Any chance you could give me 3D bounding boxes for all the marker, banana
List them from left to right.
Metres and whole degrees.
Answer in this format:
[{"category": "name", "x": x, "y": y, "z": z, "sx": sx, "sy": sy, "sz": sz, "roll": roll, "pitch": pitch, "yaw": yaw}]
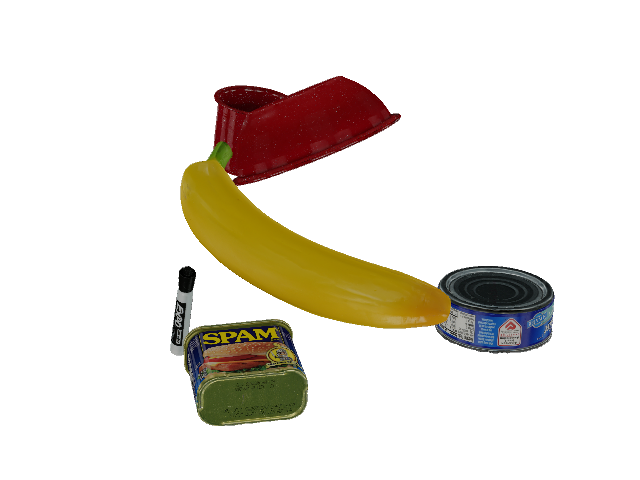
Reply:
[{"category": "marker", "x": -0.151, "y": 0.077, "z": 1.176, "sx": 0.020, "sy": 0.121, "sz": 0.020, "roll": 8, "pitch": 37, "yaw": -6}, {"category": "banana", "x": -0.020, "y": 0.000, "z": 0.595, "sx": 0.069, "sy": 0.037, "sz": 0.198, "roll": -37, "pitch": 55, "yaw": -24}]

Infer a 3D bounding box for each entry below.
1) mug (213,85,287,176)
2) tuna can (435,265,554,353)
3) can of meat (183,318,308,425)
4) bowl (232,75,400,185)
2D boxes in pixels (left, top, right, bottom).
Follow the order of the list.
[{"category": "mug", "x": -0.075, "y": -0.127, "z": 1.224, "sx": 0.093, "sy": 0.081, "sz": 0.117, "roll": 15, "pitch": 27, "yaw": 12}, {"category": "tuna can", "x": 0.128, "y": 0.049, "z": 0.782, "sx": 0.086, "sy": 0.034, "sz": 0.086, "roll": 0, "pitch": 21, "yaw": 0}, {"category": "can of meat", "x": -0.066, "y": 0.118, "z": 0.948, "sx": 0.102, "sy": 0.057, "sz": 0.084, "roll": -4, "pitch": 27, "yaw": -12}, {"category": "bowl", "x": -0.014, "y": -0.104, "z": 0.947, "sx": 0.162, "sy": 0.055, "sz": 0.162, "roll": -22, "pitch": 9, "yaw": 4}]
